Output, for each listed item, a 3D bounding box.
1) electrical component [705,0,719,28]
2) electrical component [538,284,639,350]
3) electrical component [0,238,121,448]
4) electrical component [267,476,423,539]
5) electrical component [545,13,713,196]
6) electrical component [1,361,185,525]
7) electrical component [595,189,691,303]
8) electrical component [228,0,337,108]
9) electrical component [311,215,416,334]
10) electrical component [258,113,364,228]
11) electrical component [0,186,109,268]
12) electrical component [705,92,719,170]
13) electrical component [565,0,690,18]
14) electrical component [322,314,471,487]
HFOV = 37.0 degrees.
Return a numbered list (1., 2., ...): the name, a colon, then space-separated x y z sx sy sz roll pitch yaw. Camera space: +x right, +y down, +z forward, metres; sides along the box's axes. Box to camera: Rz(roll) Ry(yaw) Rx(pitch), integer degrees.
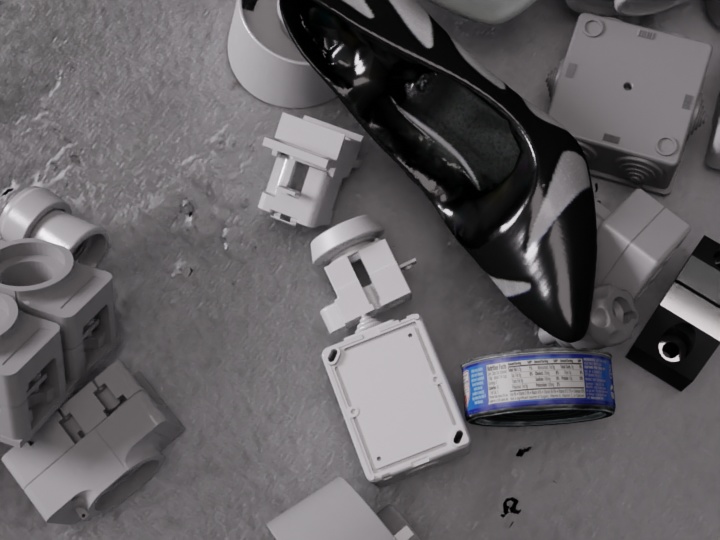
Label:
1. electrical component: 0.246 -0.176 0.665 0.040 0.078 0.040 1 82 -6
2. electrical component: 0.126 0.030 0.611 0.035 0.061 0.035 13 67 -32
3. electrical component: -0.253 0.022 0.638 0.186 0.060 0.105 15 36 14
4. electrical component: 0.006 0.162 0.585 0.060 0.108 0.108 -38 74 -11
5. electrical component: 0.164 -0.104 0.668 0.100 0.048 0.099 17 77 12
6. electrical component: -0.156 0.107 0.644 0.089 0.050 0.055 -41 74 -5
7. electrical component: 0.139 -0.017 0.630 0.077 0.065 0.047 40 50 14
8. electrical component: -0.037 -0.162 0.710 0.099 0.064 0.099 2 71 -7
9. electrical component: 0.000 0.000 0.659 0.066 0.048 0.055 -25 82 -1
10. electrical component: -0.032 -0.060 0.667 0.042 0.081 0.063 22 101 12
11. electrical component: -0.196 -0.022 0.687 0.055 0.045 0.045 34 81 14
12. electrical component: 0.247 -0.105 0.654 0.050 0.055 0.089 15 77 10
13. electrical component: 0.173 -0.192 0.662 0.108 0.108 0.060 -7 80 4
14. electrical component: 0.020 0.072 0.628 0.062 0.061 0.096 -21 74 0
